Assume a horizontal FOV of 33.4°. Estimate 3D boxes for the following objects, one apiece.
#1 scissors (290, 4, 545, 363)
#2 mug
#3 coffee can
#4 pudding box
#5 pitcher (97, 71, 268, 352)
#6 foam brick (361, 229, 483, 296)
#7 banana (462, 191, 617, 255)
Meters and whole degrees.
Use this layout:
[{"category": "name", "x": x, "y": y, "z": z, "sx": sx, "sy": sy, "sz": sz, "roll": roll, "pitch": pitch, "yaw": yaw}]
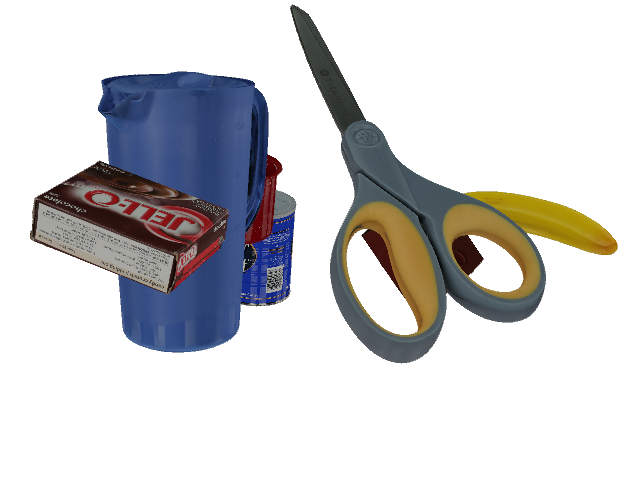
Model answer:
[{"category": "scissors", "x": 0.039, "y": -0.034, "z": 0.463, "sx": 0.096, "sy": 0.202, "sz": 0.016, "roll": 3, "pitch": -40, "yaw": -9}, {"category": "mug", "x": -0.089, "y": -0.052, "z": 1.191, "sx": 0.093, "sy": 0.081, "sz": 0.117, "roll": 8, "pitch": 25, "yaw": 6}, {"category": "coffee can", "x": -0.089, "y": 0.008, "z": 1.519, "sx": 0.103, "sy": 0.140, "sz": 0.103, "roll": 3, "pitch": 24, "yaw": -2}, {"category": "pudding box", "x": -0.134, "y": -0.011, "z": 0.759, "sx": 0.113, "sy": 0.039, "sz": 0.090, "roll": 19, "pitch": 25, "yaw": 12}, {"category": "pitcher", "x": -0.119, "y": -0.031, "z": 0.968, "sx": 0.149, "sy": 0.243, "sz": 0.145, "roll": 0, "pitch": 15, "yaw": -6}, {"category": "foam brick", "x": 0.082, "y": 0.006, "z": 0.857, "sx": 0.051, "sy": 0.078, "sz": 0.052, "roll": -34, "pitch": 3, "yaw": 40}, {"category": "banana", "x": 0.210, "y": -0.019, "z": 1.100, "sx": 0.198, "sy": 0.037, "sz": 0.069, "roll": 10, "pitch": 37, "yaw": 22}]
